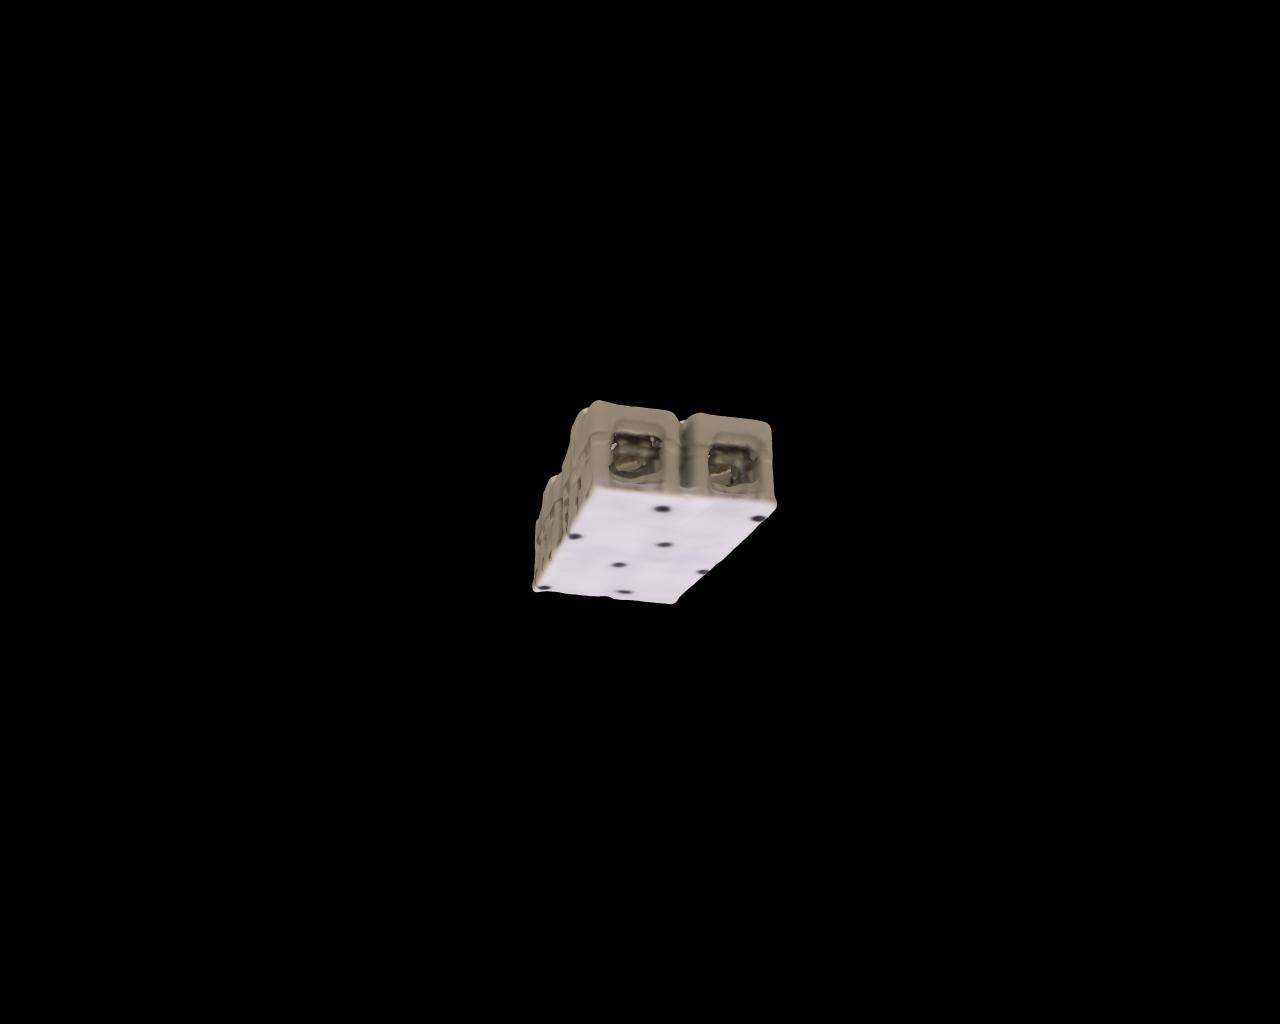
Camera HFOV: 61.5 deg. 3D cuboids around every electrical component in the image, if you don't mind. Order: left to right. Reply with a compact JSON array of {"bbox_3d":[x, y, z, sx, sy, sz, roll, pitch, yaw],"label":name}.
[{"bbox_3d":[0.001,-0.003,0.650,0.105,0.060,0.186,6,-23,-14],"label":"electrical component"}]
